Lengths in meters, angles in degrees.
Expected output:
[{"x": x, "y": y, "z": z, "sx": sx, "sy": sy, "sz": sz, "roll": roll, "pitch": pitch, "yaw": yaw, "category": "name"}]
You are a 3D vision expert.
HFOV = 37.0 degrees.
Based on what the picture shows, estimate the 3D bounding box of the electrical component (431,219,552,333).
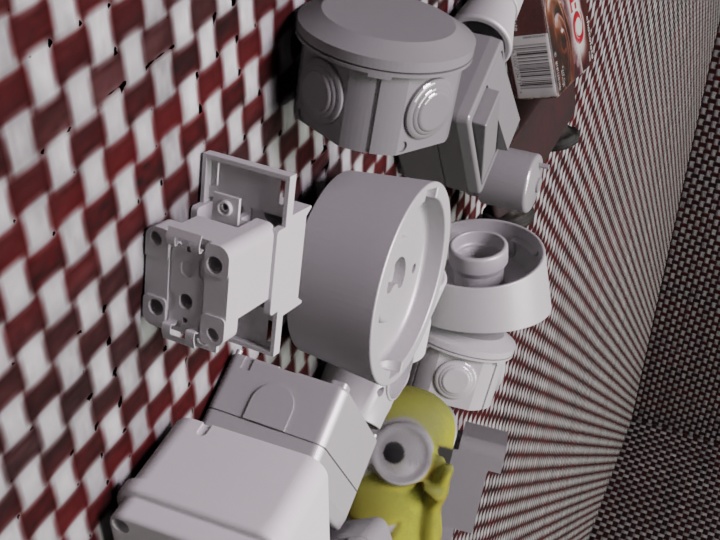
[{"x": 0.082, "y": 0.009, "z": 0.742, "sx": 0.099, "sy": 0.099, "sz": 0.064, "roll": -51, "pitch": 144, "yaw": -48, "category": "electrical component"}]

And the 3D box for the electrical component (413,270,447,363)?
[{"x": 0.029, "y": 0.028, "z": 0.694, "sx": 0.044, "sy": 0.044, "sz": 0.065, "roll": -49, "pitch": 154, "yaw": -50, "category": "electrical component"}]

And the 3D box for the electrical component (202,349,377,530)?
[{"x": -0.035, "y": 0.091, "z": 0.532, "sx": 0.096, "sy": 0.062, "sz": 0.061, "roll": 66, "pitch": 43, "yaw": -61, "category": "electrical component"}]

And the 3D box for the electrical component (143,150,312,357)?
[{"x": -0.055, "y": -0.002, "z": 0.436, "sx": 0.064, "sy": 0.042, "sz": 0.081, "roll": -36, "pitch": 137, "yaw": -58, "category": "electrical component"}]

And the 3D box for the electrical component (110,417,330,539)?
[{"x": -0.059, "y": 0.130, "z": 0.473, "sx": 0.057, "sy": 0.078, "sz": 0.113, "roll": -56, "pitch": 154, "yaw": -47, "category": "electrical component"}]

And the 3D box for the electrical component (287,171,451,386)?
[{"x": 0.000, "y": 0.000, "z": 0.559, "sx": 0.108, "sy": 0.060, "sz": 0.108, "roll": 16, "pitch": 90, "yaw": -71, "category": "electrical component"}]

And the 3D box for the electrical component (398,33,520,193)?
[{"x": 0.056, "y": -0.098, "z": 0.637, "sx": 0.096, "sy": 0.061, "sz": 0.061, "roll": 69, "pitch": 41, "yaw": -60, "category": "electrical component"}]

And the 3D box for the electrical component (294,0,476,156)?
[{"x": 0.009, "y": -0.091, "z": 0.487, "sx": 0.080, "sy": 0.080, "sz": 0.051, "roll": -47, "pitch": 153, "yaw": -53, "category": "electrical component"}]

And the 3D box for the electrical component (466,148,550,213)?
[{"x": 0.086, "y": -0.064, "z": 0.720, "sx": 0.040, "sy": 0.078, "sz": 0.040, "roll": 15, "pitch": 90, "yaw": -70, "category": "electrical component"}]

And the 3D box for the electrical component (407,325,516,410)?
[{"x": 0.066, "y": 0.060, "z": 0.761, "sx": 0.080, "sy": 0.080, "sz": 0.051, "roll": -24, "pitch": 132, "yaw": -66, "category": "electrical component"}]

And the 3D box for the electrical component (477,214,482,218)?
[{"x": 0.092, "y": -0.014, "z": 0.832, "sx": 0.040, "sy": 0.040, "sz": 0.078, "roll": 67, "pitch": 42, "yaw": -61, "category": "electrical component"}]

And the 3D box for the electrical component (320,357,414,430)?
[{"x": 0.009, "y": 0.057, "z": 0.653, "sx": 0.079, "sy": 0.044, "sz": 0.077, "roll": 53, "pitch": 55, "yaw": -67, "category": "electrical component"}]

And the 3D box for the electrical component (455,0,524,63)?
[{"x": 0.084, "y": -0.167, "z": 0.694, "sx": 0.044, "sy": 0.044, "sz": 0.065, "roll": 80, "pitch": 27, "yaw": -51, "category": "electrical component"}]

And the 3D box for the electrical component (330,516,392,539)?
[{"x": -0.027, "y": 0.162, "z": 0.554, "sx": 0.056, "sy": 0.089, "sz": 0.050, "roll": -28, "pitch": 103, "yaw": -64, "category": "electrical component"}]

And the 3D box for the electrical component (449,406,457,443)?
[{"x": 0.033, "y": 0.157, "z": 0.787, "sx": 0.074, "sy": 0.052, "sz": 0.138, "roll": 18, "pitch": 88, "yaw": -83, "category": "electrical component"}]
